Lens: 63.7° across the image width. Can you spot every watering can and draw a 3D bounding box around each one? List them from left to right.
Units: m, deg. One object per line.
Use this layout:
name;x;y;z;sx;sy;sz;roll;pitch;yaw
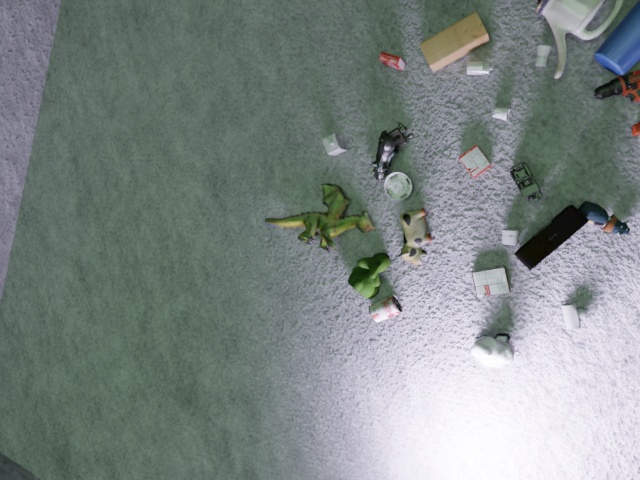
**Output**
watering can;0.770;-0.690;1.595;0.226;0.104;0.346;40;97;16

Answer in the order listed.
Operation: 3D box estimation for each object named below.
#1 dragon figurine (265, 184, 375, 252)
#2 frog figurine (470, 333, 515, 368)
dragon figurine;0.006;-0.098;1.938;0.412;0.121;0.244;23;83;17
frog figurine;0.563;0.369;1.683;0.138;0.160;0.122;11;99;20
